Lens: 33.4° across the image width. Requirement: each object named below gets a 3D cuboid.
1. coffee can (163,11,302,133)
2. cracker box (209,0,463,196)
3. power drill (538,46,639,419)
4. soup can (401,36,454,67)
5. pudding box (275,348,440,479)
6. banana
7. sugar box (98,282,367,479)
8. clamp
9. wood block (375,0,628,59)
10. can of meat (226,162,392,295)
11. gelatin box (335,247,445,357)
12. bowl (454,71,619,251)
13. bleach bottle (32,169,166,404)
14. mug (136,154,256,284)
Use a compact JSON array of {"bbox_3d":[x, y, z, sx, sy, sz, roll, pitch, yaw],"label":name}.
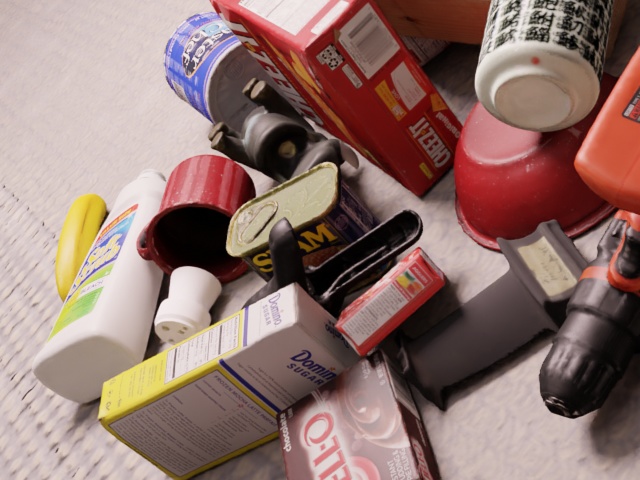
[{"bbox_3d":[-0.086,-0.163,1.054,0.103,0.102,0.140,-46,33,-2],"label":"coffee can"},{"bbox_3d":[0.011,-0.142,0.875,0.072,0.164,0.214,-44,34,-3],"label":"cracker box"},{"bbox_3d":[0.167,-0.008,0.558,0.057,0.187,0.184,26,71,21],"label":"power drill"},{"bbox_3d":[0.090,-0.193,0.932,0.102,0.068,0.068,-36,35,13],"label":"soup can"},{"bbox_3d":[0.023,0.137,0.677,0.090,0.039,0.113,-34,35,15],"label":"pudding box"},{"bbox_3d":[-0.241,0.003,1.073,0.198,0.037,0.070,-92,12,-50],"label":"banana"},{"bbox_3d":[-0.060,0.104,0.752,0.176,0.093,0.048,-29,37,20],"label":"sugar box"},{"bbox_3d":[-0.016,0.034,0.755,0.172,0.120,0.039,-50,48,35],"label":"clamp"},{"bbox_3d":[0.125,-0.207,0.822,0.206,0.090,0.090,14,80,32],"label":"wood block"},{"bbox_3d":[-0.005,0.001,0.811,0.102,0.083,0.057,-26,38,25],"label":"can of meat"},{"bbox_3d":[0.049,0.039,0.725,0.073,0.030,0.089,-42,-1,7],"label":"gelatin box"},{"bbox_3d":[0.152,-0.071,0.749,0.162,0.055,0.162,-27,38,23],"label":"bowl"},{"bbox_3d":[-0.187,0.027,0.998,0.103,0.068,0.250,-31,32,30],"label":"bleach bottle"},{"bbox_3d":[-0.109,-0.016,0.935,0.117,0.093,0.081,-23,34,22],"label":"mug"}]
